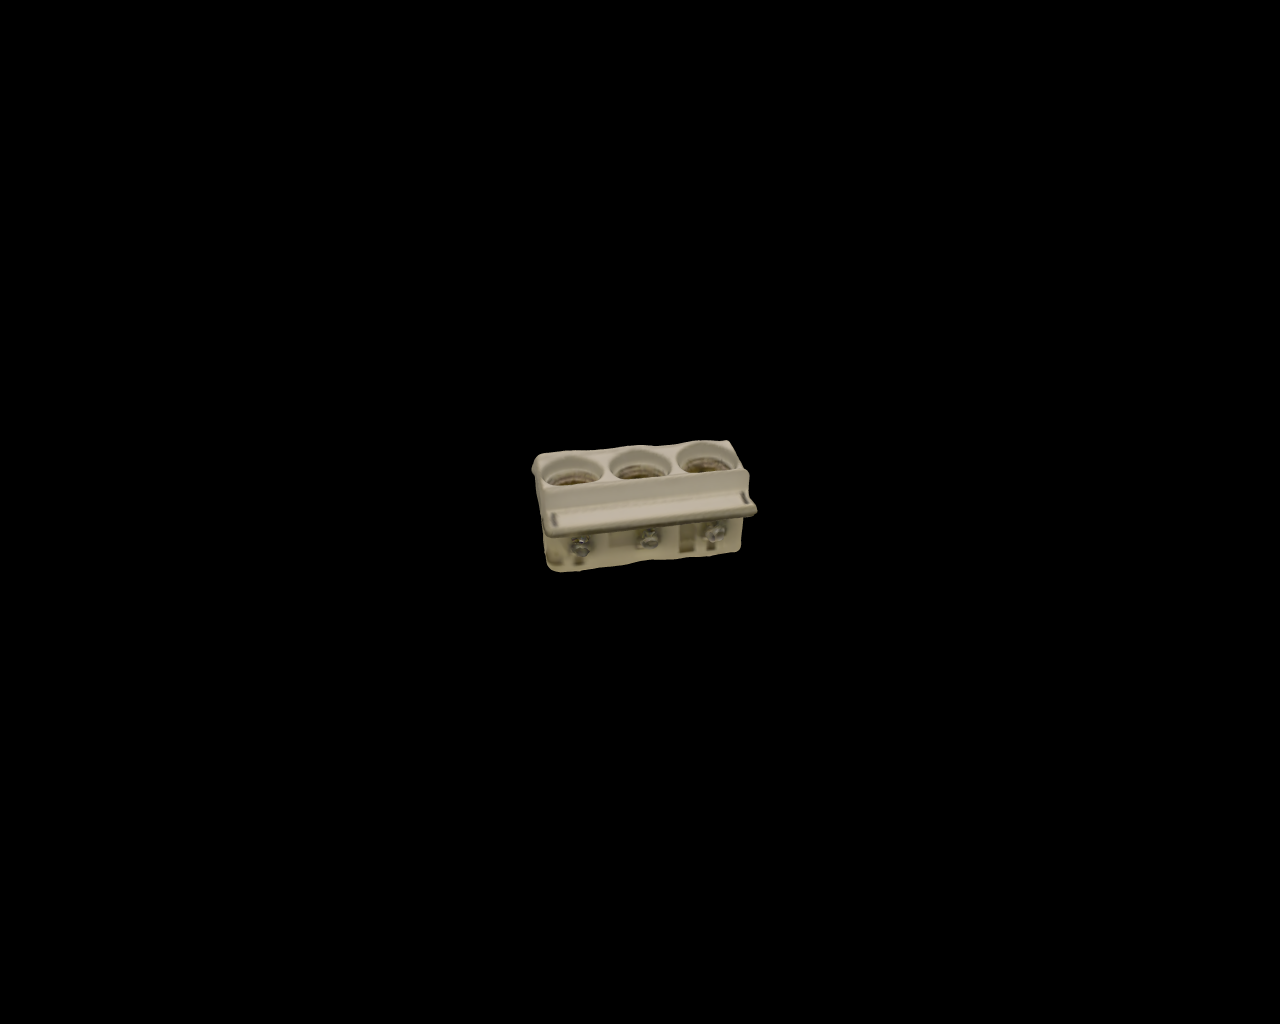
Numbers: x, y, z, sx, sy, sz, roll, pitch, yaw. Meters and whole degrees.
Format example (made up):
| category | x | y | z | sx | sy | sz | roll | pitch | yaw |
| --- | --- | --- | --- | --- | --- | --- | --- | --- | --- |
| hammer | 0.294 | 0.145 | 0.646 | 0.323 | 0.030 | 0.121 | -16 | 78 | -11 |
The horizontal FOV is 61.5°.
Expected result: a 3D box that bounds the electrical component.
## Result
| category | x | y | z | sx | sy | sz | roll | pitch | yaw |
| --- | --- | --- | --- | --- | --- | --- | --- | --- | --- |
| electrical component | 0.001 | -0.003 | 0.650 | 0.121 | 0.063 | 0.079 | -6 | 32 | -9 |
